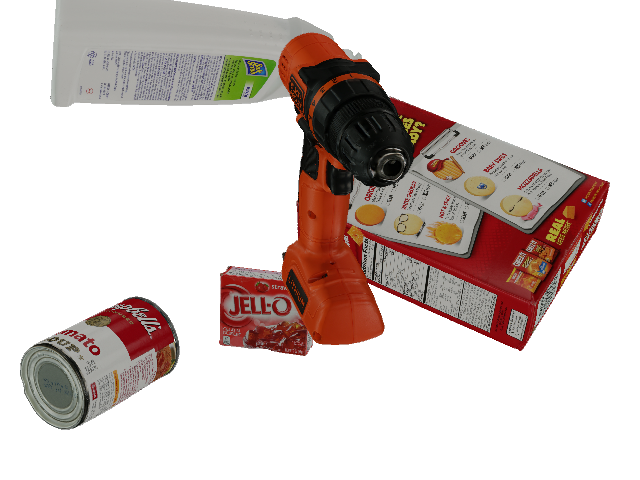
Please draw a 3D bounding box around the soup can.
[{"bbox_3d":[-0.164,0.090,0.797,0.069,0.068,0.102,0,17,35],"label":"soup can"}]

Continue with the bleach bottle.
[{"bbox_3d":[-0.092,-0.148,0.880,0.250,0.068,0.103,3,-29,-14],"label":"bleach bottle"}]

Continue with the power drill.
[{"bbox_3d":[0.015,-0.027,0.710,0.057,0.188,0.184,-5,31,-14],"label":"power drill"}]

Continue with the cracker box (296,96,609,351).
[{"bbox_3d":[0.111,-0.019,0.902,0.214,0.072,0.164,24,50,20],"label":"cracker box"}]

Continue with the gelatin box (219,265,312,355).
[{"bbox_3d":[-0.052,0.067,1.019,0.089,0.073,0.030,6,17,13],"label":"gelatin box"}]
